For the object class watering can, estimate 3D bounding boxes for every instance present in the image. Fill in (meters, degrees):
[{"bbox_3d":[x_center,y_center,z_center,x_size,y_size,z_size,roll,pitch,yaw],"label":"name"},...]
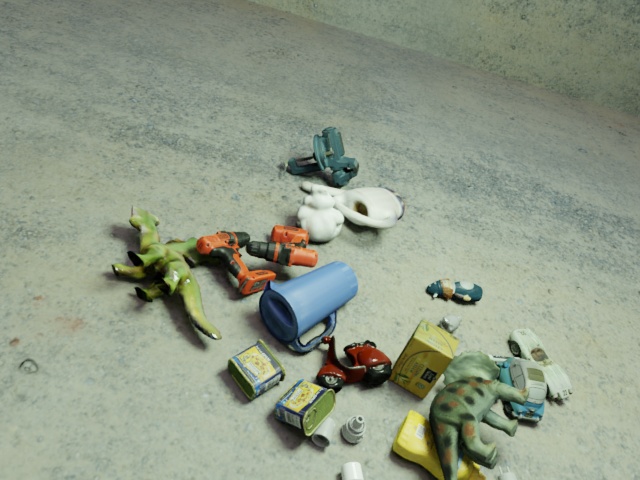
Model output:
[{"bbox_3d":[0.117,-0.122,1.601,0.225,0.102,0.352,-9,32,-40],"label":"watering can"}]

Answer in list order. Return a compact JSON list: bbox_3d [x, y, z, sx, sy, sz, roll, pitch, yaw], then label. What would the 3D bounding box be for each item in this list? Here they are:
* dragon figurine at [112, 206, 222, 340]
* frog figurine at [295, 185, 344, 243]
[{"bbox_3d":[-0.334,0.061,1.255,0.412,0.120,0.247,38,36,10],"label":"dragon figurine"},{"bbox_3d":[0.004,-0.074,1.471,0.137,0.156,0.126,15,42,-6],"label":"frog figurine"}]
